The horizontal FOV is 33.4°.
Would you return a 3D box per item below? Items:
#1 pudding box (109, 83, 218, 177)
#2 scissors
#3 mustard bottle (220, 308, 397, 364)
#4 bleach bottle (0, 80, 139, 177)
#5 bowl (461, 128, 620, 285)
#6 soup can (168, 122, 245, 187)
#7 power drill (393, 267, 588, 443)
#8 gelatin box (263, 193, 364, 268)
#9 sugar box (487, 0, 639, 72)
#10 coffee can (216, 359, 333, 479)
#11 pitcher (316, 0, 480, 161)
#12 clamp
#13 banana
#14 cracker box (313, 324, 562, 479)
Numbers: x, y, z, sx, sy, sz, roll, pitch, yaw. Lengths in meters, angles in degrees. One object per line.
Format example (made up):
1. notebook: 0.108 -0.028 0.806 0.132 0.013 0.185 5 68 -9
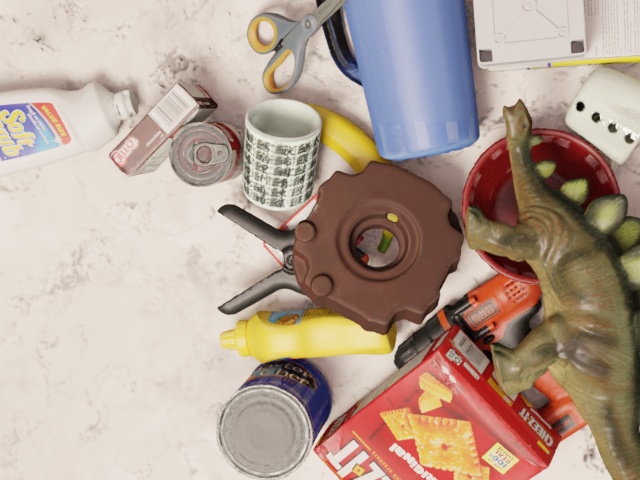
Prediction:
1. pudding box: -0.170 -0.120 1.167 0.113 0.090 0.039 -42 90 11
2. scissors: -0.023 -0.235 1.114 0.096 0.016 0.202 54 139 17
3. mustard bottle: -0.015 0.102 1.165 0.192 0.096 0.058 -5 97 10
4. bleach bottle: -0.330 -0.132 1.208 0.251 0.068 0.102 -14 94 8
5. bowl: 0.228 -0.033 1.113 0.162 0.055 0.162 0 87 7
6. soup can: -0.117 -0.094 1.155 0.068 0.102 0.068 1 97 9
7. power drill: 0.197 0.143 1.155 0.185 0.057 0.187 -37 91 18
8. gelatin box: -0.008 0.002 1.186 0.089 0.030 0.073 -42 90 12
9. sugar box: 0.261 -0.226 1.106 0.176 0.048 0.093 -1 96 13
10. coffee can: -0.046 0.189 1.158 0.103 0.140 0.103 1 97 9
11. pitcher: 0.084 -0.208 1.105 0.145 0.149 0.243 -12 98 -6
12. clamp: -0.035 0.031 1.157 0.171 0.039 0.120 9 99 7
13. banana: 0.038 -0.081 1.164 0.070 0.037 0.198 -34 90 11
14. cracker box: 0.120 0.217 1.136 0.164 0.072 0.214 47 122 2
